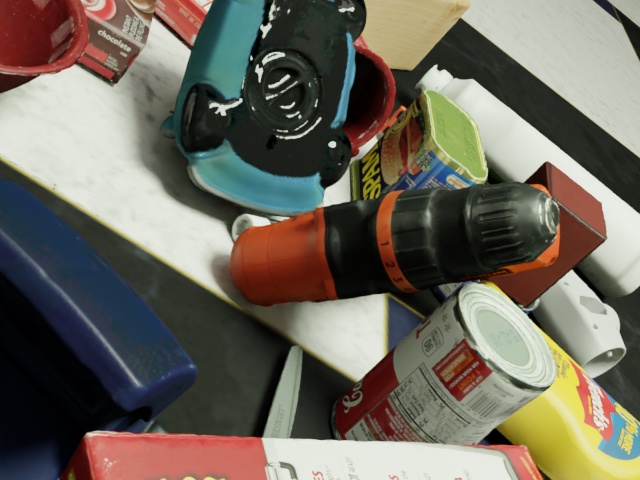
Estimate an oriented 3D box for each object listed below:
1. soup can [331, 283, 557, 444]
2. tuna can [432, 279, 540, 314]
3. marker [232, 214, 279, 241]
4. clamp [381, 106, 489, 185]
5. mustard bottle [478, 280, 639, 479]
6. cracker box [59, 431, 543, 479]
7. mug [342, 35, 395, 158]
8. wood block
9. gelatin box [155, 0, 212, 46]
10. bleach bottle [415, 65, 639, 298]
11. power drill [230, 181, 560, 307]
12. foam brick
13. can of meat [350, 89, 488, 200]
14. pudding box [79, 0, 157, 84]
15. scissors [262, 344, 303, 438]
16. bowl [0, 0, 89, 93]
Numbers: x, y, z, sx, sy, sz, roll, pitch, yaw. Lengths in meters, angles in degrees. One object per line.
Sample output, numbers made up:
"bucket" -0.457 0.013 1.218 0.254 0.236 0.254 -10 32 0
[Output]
"soup can" 0.063 0.079 0.550 0.068 0.102 0.068 31 31 -21
"tuna can" 0.114 0.026 0.763 0.086 0.034 0.086 31 30 -21
"marker" -0.004 0.001 0.661 0.120 0.020 0.020 9 43 -47
"clamp" 0.118 -0.038 0.845 0.171 0.039 0.120 38 10 -4
"mustard bottle" 0.154 0.113 0.668 0.191 0.058 0.096 43 23 -1
"cracker box" 0.018 0.155 0.378 0.213 0.072 0.164 8 41 -35
"mug" 0.002 -0.110 0.764 0.081 0.093 0.117 -110 173 -49
"wood block" 0.033 -0.213 0.930 0.090 0.091 0.205 52 29 17
"gelatin box" -0.080 -0.167 0.786 0.073 0.030 0.089 42 28 -4
"bleach bottle" 0.183 -0.058 0.920 0.251 0.068 0.102 44 -2 4
"power drill" 0.069 -0.002 0.603 0.187 0.185 0.057 -3 86 -58
"foam brick" 0.147 -0.003 0.724 0.051 0.078 0.053 36 31 -14
"can of meat" 0.070 -0.048 0.756 0.057 0.084 0.102 32 30 -20
"pudding box" -0.150 -0.158 0.671 0.090 0.039 0.113 30 30 -22
"scissors" -0.039 0.102 0.479 0.096 0.016 0.202 28 31 -26
"bowl" -0.201 -0.123 0.539 0.162 0.055 0.162 32 30 -21
